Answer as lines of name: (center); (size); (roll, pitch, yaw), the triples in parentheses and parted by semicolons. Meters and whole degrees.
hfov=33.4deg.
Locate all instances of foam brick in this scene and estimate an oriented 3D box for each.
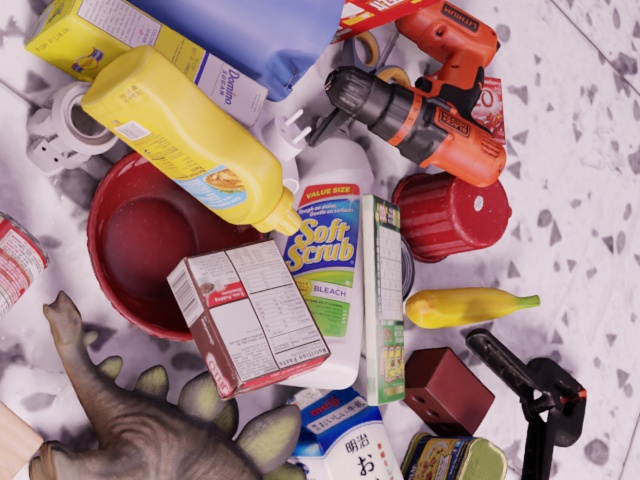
foam brick: (0.119, 0.147, 1.027); (0.078, 0.053, 0.051); (46, 59, -20)

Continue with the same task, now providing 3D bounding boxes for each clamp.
clamp: (0.221, 0.174, 1.063); (0.209, 0.036, 0.164); (15, 55, -53)

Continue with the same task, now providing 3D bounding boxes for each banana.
banana: (0.133, 0.062, 1.034); (0.197, 0.070, 0.037); (-2, 71, -47)

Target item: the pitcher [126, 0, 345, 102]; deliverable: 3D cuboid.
pitcher: (-0.110, -0.227, 0.887); (0.242, 0.149, 0.145); (22, 86, -28)

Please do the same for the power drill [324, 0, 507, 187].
power drill: (0.097, -0.153, 1.007); (0.184, 0.057, 0.187); (28, 49, -16)

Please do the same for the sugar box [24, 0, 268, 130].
sugar box: (-0.139, -0.137, 0.863); (0.176, 0.094, 0.048); (31, 67, -28)

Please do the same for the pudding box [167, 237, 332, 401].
pudding box: (-0.055, 0.060, 0.834); (0.089, 0.039, 0.113); (-13, 69, -37)

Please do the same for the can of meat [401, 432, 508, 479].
can of meat: (0.118, 0.232, 0.994); (0.057, 0.084, 0.102); (38, 63, -24)

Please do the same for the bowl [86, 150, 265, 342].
bowl: (-0.125, 0.003, 0.873); (0.161, 0.055, 0.162); (6, 79, -35)

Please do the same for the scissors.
scissors: (0.025, -0.147, 0.995); (0.201, 0.016, 0.096); (-26, 88, -53)

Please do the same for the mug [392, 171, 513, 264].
mug: (0.140, -0.026, 1.051); (0.117, 0.082, 0.093); (5, 80, -35)

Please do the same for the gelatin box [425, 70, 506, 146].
gelatin box: (0.151, -0.134, 1.108); (0.089, 0.030, 0.073); (2, 81, -36)

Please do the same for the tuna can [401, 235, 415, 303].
tuna can: (0.048, 0.028, 1.006); (0.085, 0.034, 0.086); (6, 80, -35)

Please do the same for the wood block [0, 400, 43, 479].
wood block: (-0.300, 0.102, 0.711); (0.206, 0.091, 0.090); (47, 59, -20)

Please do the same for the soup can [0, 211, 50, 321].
soup can: (-0.253, 0.034, 0.770); (0.068, 0.069, 0.102); (46, 60, -21)

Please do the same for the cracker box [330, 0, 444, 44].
cracker box: (0.047, -0.302, 0.977); (0.072, 0.164, 0.213); (17, 74, -35)

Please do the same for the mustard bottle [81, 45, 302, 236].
mustard bottle: (-0.086, -0.065, 0.816); (0.191, 0.096, 0.058); (41, 62, -26)

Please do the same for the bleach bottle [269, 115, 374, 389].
bleach bottle: (-0.006, 0.001, 0.943); (0.102, 0.068, 0.251); (7, 64, -4)
